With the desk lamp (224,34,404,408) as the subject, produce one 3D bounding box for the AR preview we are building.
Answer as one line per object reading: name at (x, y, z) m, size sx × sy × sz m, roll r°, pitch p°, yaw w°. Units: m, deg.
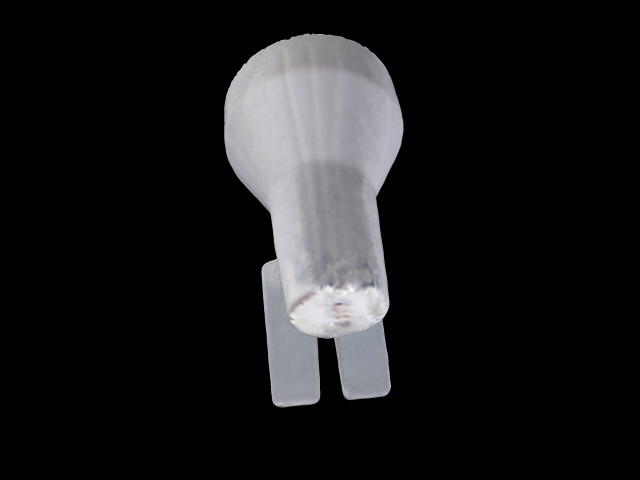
desk lamp at (0.004, 0.001, 0.400) m, size 0.118 × 0.213 × 0.203 m, roll -7°, pitch 70°, yaw -2°
